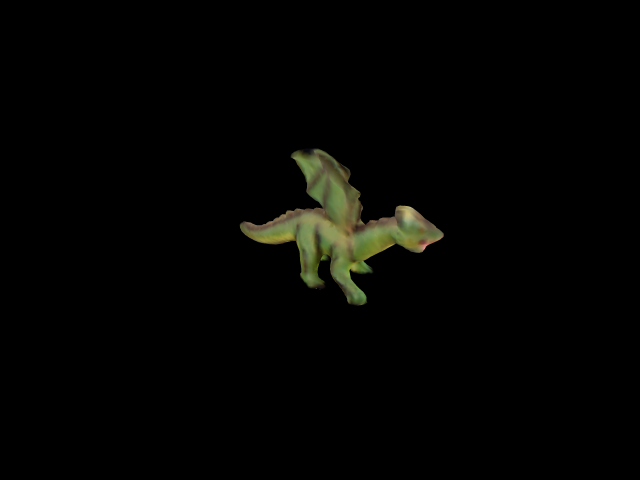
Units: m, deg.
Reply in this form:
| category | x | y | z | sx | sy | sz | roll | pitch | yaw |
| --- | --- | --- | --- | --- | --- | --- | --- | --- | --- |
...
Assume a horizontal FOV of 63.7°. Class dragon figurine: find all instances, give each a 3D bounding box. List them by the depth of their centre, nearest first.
| category | x | y | z | sx | sy | sz | roll | pitch | yaw |
| --- | --- | --- | --- | --- | --- | --- | --- | --- | --- |
| dragon figurine | 0.003 | -0.043 | 0.850 | 0.413 | 0.237 | 0.124 | 21 | 38 | 29 |
